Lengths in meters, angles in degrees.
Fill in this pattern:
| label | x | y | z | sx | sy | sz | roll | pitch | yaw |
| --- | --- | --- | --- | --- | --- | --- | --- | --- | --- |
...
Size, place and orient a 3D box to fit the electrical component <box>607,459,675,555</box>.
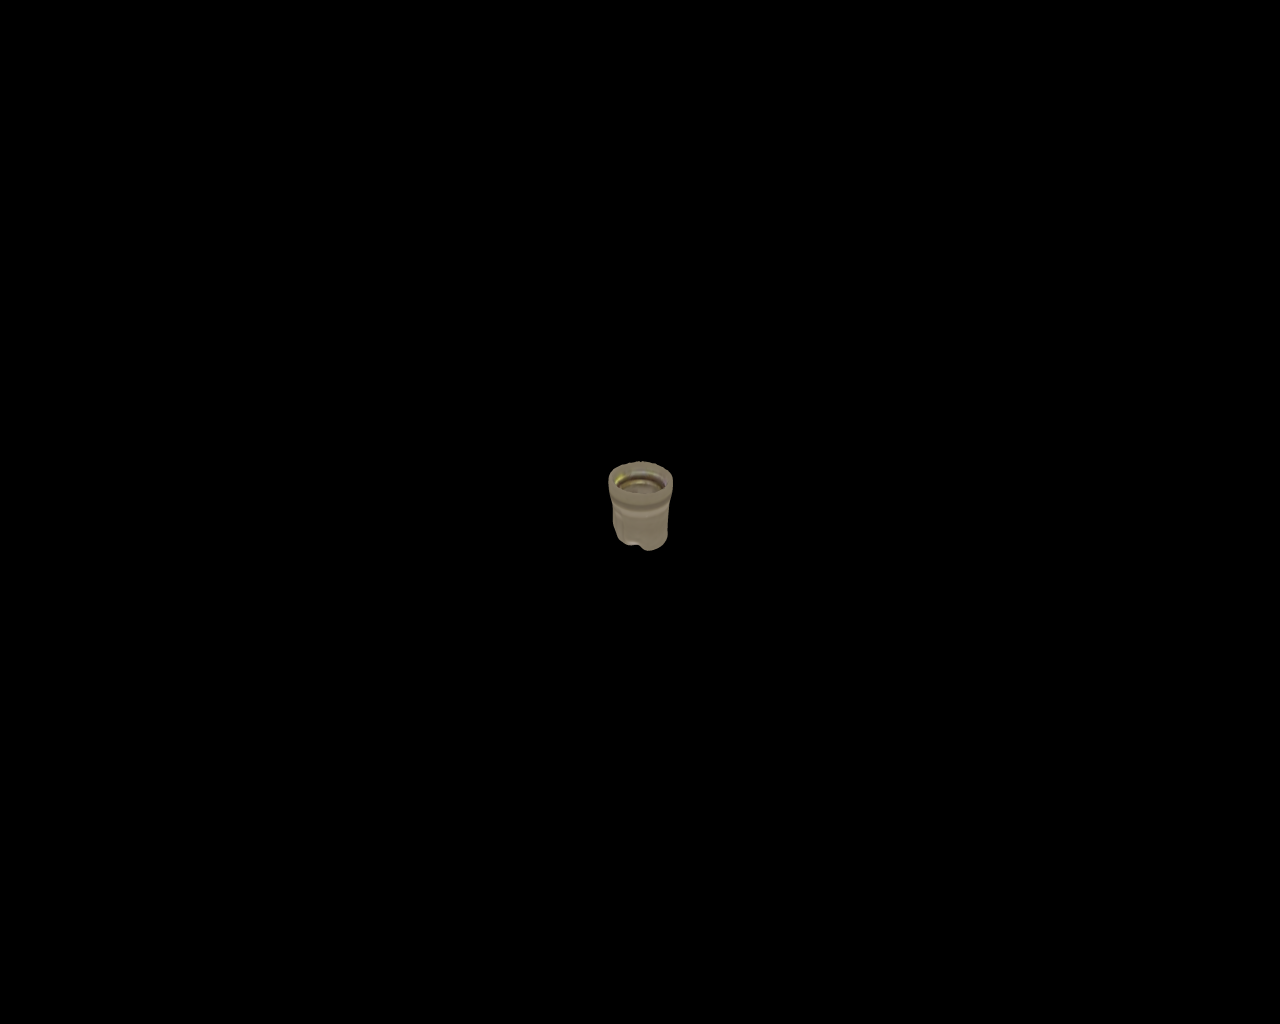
| label | x | y | z | sx | sy | sz | roll | pitch | yaw |
| --- | --- | --- | --- | --- | --- | --- | --- | --- | --- |
| electrical component | 0.001 | -0.003 | 0.650 | 0.040 | 0.046 | 0.040 | 0 | 34 | 0 |
